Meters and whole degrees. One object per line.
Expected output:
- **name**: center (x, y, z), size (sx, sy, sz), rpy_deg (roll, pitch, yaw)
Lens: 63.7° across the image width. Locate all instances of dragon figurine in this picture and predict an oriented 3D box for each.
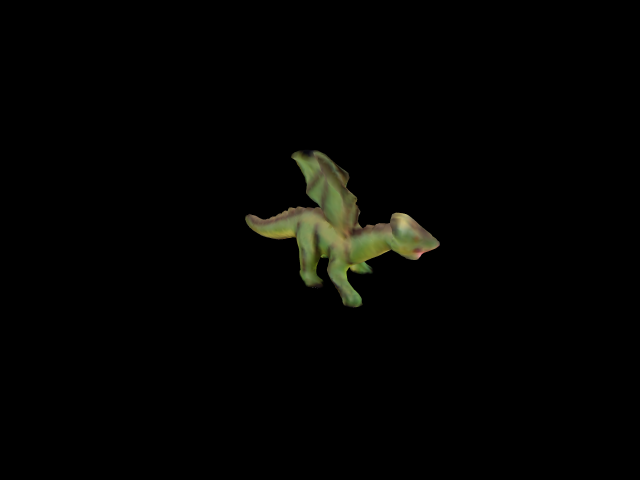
- **dragon figurine**: center (0.003, -0.043, 0.850), size (0.414, 0.237, 0.124), rpy_deg (26, 43, 31)
